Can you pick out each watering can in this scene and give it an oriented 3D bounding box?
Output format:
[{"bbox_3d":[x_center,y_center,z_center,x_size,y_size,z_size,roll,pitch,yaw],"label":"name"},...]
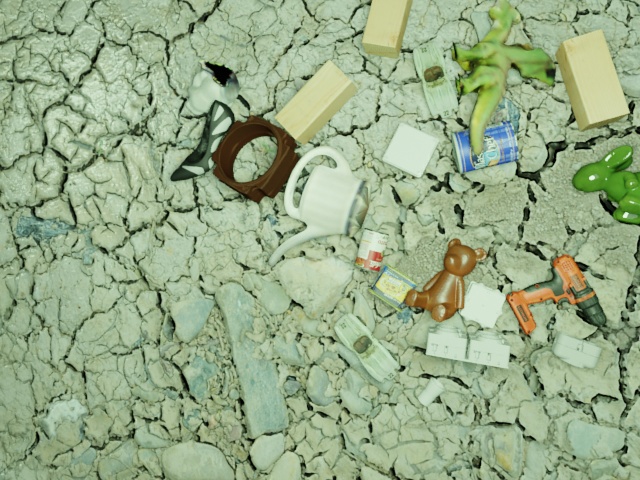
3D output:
[{"bbox_3d":[0.004,-0.068,1.344,0.225,0.104,0.346,20,94,11],"label":"watering can"}]

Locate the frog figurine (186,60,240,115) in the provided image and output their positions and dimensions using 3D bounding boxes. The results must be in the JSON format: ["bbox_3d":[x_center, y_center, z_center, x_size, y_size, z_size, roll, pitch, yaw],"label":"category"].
[{"bbox_3d":[-0.301,-0.412,1.446,0.137,0.125,0.156,38,133,3],"label":"frog figurine"}]

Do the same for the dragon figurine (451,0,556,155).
[{"bbox_3d":[0.446,-0.402,1.240,0.242,0.121,0.416,-8,74,7],"label":"dragon figurine"}]
